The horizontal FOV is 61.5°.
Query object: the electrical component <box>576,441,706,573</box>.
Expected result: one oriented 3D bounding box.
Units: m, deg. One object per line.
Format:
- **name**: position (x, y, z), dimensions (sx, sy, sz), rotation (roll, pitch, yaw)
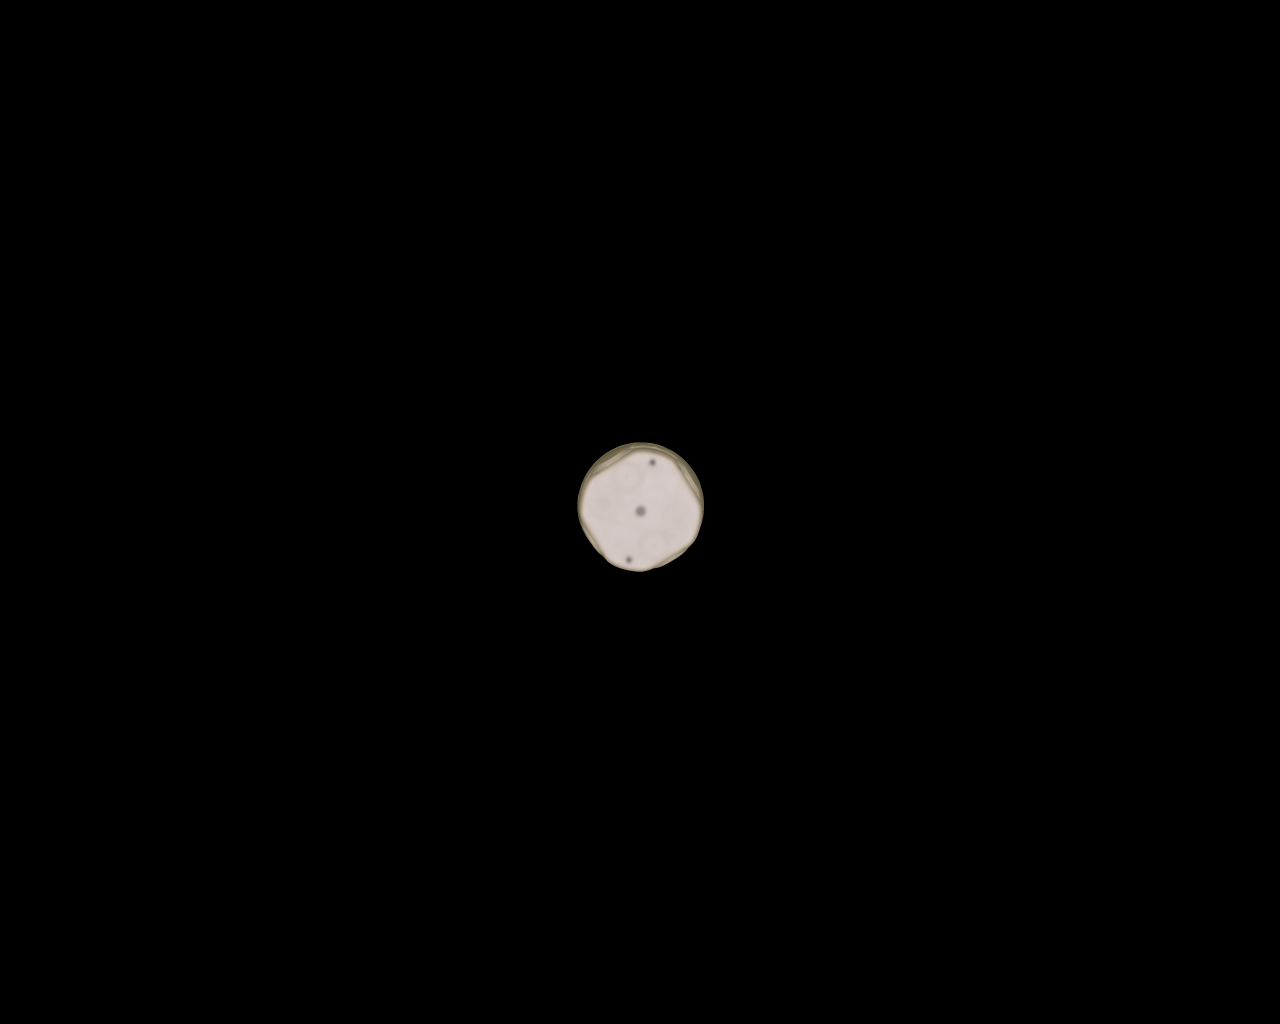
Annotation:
- **electrical component**: position (0.001, -0.003, 0.650), dimensions (0.080, 0.080, 0.051), rotation (0, 4, 0)
